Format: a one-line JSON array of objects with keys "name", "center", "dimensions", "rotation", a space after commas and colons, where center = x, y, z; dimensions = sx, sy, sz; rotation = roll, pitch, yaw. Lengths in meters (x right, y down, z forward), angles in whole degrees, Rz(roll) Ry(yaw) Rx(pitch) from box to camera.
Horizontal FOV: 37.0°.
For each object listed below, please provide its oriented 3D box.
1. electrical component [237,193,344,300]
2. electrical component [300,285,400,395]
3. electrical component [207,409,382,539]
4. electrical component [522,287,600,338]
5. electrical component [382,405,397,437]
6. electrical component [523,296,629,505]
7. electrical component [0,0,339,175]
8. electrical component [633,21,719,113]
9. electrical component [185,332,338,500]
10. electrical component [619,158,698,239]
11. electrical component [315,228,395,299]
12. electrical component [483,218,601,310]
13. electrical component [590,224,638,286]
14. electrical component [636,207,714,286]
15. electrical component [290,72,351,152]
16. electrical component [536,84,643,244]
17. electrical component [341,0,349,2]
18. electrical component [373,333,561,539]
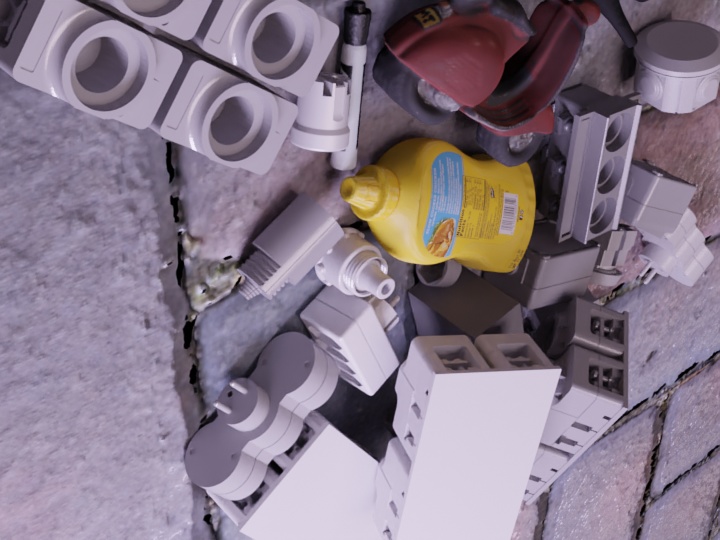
[{"name": "electrical component", "center": [-0.055, -0.011, 0.762], "dimensions": [0.081, 0.043, 0.043], "rotation": [-46, 140, -9]}, {"name": "electrical component", "center": [0.005, 0.042, 0.857], "dimensions": [0.075, 0.047, 0.083], "rotation": [-48, 141, -19]}, {"name": "electrical component", "center": [-0.036, 0.188, 0.911], "dimensions": [0.105, 0.060, 0.186], "rotation": [-50, 141, -6]}, {"name": "electrical component", "center": [0.203, 0.064, 1.055], "dimensions": [0.063, 0.078, 0.121], "rotation": [-24, 136, -1]}, {"name": "electrical component", "center": [0.079, 0.152, 0.970], "dimensions": [0.061, 0.096, 0.061], "rotation": [-45, 141, -11]}, {"name": "electrical component", "center": [0.172, 0.120, 0.985], "dimensions": [0.186, 0.060, 0.105], "rotation": [119, -12, -48]}, {"name": "electrical component", "center": [-0.106, -0.131, 0.611], "dimensions": [0.186, 0.060, 0.105], "rotation": [18, 104, -49]}, {"name": "electrical component", "center": [0.280, -0.180, 0.946], "dimensions": [0.080, 0.080, 0.051], "rotation": [-33, 141, -24]}, {"name": "electrical component", "center": [-0.083, 0.105, 0.811], "dimensions": [0.138, 0.052, 0.074], "rotation": [-51, 141, -3]}, {"name": "electrical component", "center": [0.271, -0.070, 1.029], "dimensions": [0.096, 0.062, 0.061], "rotation": [6, 113, -47]}, {"name": "electrical component", "center": [0.000, 0.000, 0.810], "dimensions": [0.048, 0.062, 0.048], "rotation": [-25, 133, -31]}, {"name": "electrical component", "center": [0.157, -0.003, 0.964], "dimensions": [0.096, 0.062, 0.061], "rotation": [-12, 125, -40]}, {"name": "electrical component", "center": [0.236, -0.017, 1.046], "dimensions": [0.066, 0.048, 0.055], "rotation": [-2, 111, -44]}, {"name": "electrical component", "center": [0.316, -0.018, 1.118], "dimensions": [0.073, 0.052, 0.138], "rotation": [-51, 142, -3]}, {"name": "electrical component", "center": [-0.025, -0.107, 0.726], "dimensions": [0.040, 0.040, 0.046], "rotation": [-13, 120, -39]}, {"name": "electrical component", "center": [0.196, -0.094, 0.936], "dimensions": [0.079, 0.063, 0.121], "rotation": [-23, 131, -33]}, {"name": "electrical component", "center": [0.009, -0.200, 0.689], "dimensions": [0.081, 0.043, 0.043], "rotation": [-24, 132, -31]}, {"name": "electrical component", "center": [0.080, 0.142, 0.868], "dimensions": [0.105, 0.060, 0.186], "rotation": [0, 119, -20]}]
